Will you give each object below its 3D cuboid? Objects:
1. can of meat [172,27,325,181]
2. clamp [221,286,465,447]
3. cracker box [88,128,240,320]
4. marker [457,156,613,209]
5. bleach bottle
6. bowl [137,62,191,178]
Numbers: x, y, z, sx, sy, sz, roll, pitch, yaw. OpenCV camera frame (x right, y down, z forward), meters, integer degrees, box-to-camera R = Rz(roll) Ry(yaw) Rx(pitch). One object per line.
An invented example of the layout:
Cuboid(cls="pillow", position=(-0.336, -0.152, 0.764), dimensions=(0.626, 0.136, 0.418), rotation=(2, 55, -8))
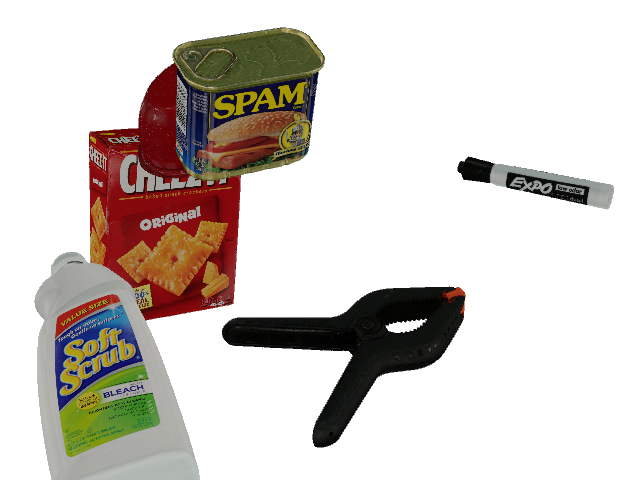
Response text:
Cuboid(cls="can of meat", position=(-0.053, -0.095, 0.755), dimensions=(0.102, 0.084, 0.057), rotation=(-13, 46, -22))
Cuboid(cls="clamp", position=(0.041, 0.092, 0.901), dimensions=(0.209, 0.036, 0.165), rotation=(-15, 38, -19))
Cuboid(cls="cracker box", position=(-0.177, -0.019, 1.222), dimensions=(0.163, 0.214, 0.072), rotation=(-8, 25, -30))
Cuboid(cls="marker", position=(0.164, -0.046, 0.824), dimensions=(0.121, 0.020, 0.020), rotation=(14, 6, 25))
Cuboid(cls="bleach bottle", position=(-0.170, 0.096, 0.789), dimensions=(0.102, 0.068, 0.251), rotation=(-17, 42, -14))
Cuboid(cls="bowl", position=(-0.111, -0.131, 0.999), dimensions=(0.162, 0.055, 0.162), rotation=(-18, 37, 14))
